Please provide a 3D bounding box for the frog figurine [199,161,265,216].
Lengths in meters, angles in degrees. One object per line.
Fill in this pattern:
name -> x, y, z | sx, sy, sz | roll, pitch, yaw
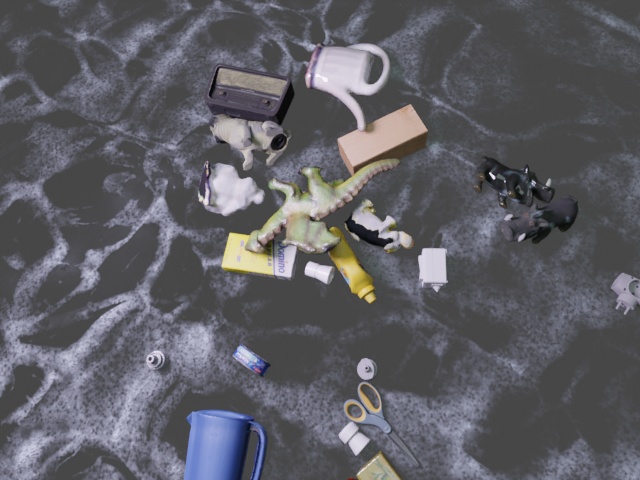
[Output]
frog figurine -> -0.227, -0.129, 1.331 | 0.159, 0.120, 0.140 | 6, 57, -28

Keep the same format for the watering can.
watering can -> 0.065, -0.423, 1.366 | 0.224, 0.101, 0.356 | 11, 53, 11

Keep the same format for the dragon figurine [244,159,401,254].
dragon figurine -> 0.004, -0.060, 1.199 | 0.409, 0.120, 0.249 | -16, 49, 14
